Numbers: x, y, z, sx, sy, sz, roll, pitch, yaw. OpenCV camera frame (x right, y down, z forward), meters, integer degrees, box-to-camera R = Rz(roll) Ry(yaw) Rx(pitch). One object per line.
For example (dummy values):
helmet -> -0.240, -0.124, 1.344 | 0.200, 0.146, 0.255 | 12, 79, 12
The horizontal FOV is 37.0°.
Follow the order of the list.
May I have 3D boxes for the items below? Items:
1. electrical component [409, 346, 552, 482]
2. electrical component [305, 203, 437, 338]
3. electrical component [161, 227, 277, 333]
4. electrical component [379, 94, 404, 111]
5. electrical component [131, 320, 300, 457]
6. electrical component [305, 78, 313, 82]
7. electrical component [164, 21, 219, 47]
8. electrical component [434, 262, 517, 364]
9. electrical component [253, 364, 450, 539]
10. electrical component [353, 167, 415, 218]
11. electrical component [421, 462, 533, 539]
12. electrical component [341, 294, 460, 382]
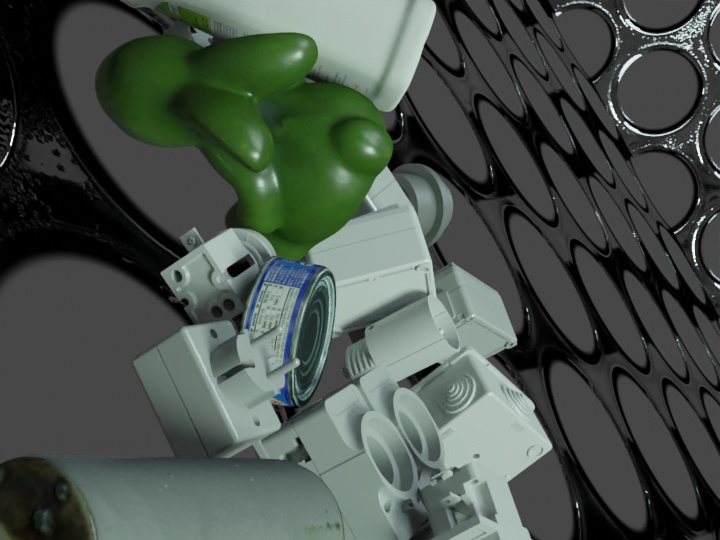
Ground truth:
electrical component -> 0.073, 0.114, 0.745 | 0.100, 0.100, 0.048 | 42, 15, -36
electrical component -> 0.000, 0.000, 0.751 | 0.061, 0.096, 0.061 | 77, -2, -54
electrical component -> -0.079, 0.003, 0.636 | 0.066, 0.048, 0.055 | 57, 30, -4
electrical component -> 0.009, -0.194, 0.879 | 0.052, 0.074, 0.138 | 33, 34, -47
electrical component -> -0.065, 0.056, 0.555 | 0.065, 0.077, 0.047 | 62, 22, 10
electrical component -> -0.039, -0.162, 0.914 | 0.078, 0.057, 0.058 | 27, 38, -53
electrical component -> -0.101, -0.143, 0.783 | 0.099, 0.064, 0.099 | 30, 37, -26
electrical component -> 0.077, 0.037, 0.898 | 0.096, 0.062, 0.061 | 29, 36, -51
electrical component -> 0.027, 0.156, 0.642 | 0.186, 0.060, 0.105 | 60, 22, 3
electrical component -> -0.004, -0.048, 0.837 | 0.061, 0.062, 0.096 | 57, 22, -5
electrical component -> 0.066, 0.145, 0.599 | 0.081, 0.042, 0.063 | 35, 30, -45
electrical component -> 0.023, 0.054, 0.738 | 0.043, 0.081, 0.043 | 52, 20, -28
